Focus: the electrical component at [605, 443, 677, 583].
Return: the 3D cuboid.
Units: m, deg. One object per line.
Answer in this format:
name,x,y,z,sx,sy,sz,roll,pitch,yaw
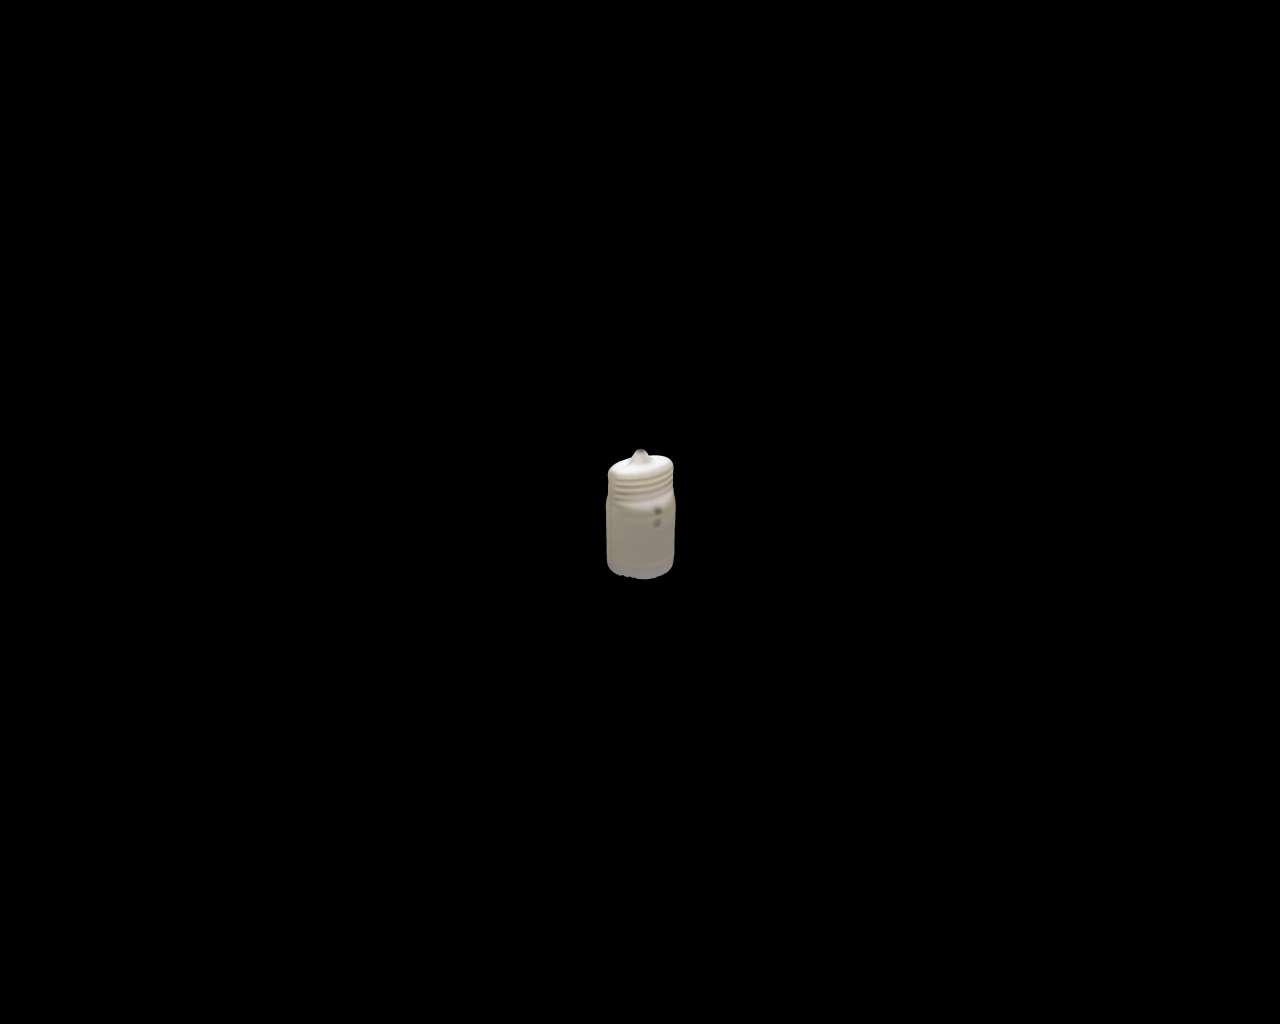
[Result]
electrical component,0.001,-0.003,0.650,0.043,0.080,0.043,0,27,0
